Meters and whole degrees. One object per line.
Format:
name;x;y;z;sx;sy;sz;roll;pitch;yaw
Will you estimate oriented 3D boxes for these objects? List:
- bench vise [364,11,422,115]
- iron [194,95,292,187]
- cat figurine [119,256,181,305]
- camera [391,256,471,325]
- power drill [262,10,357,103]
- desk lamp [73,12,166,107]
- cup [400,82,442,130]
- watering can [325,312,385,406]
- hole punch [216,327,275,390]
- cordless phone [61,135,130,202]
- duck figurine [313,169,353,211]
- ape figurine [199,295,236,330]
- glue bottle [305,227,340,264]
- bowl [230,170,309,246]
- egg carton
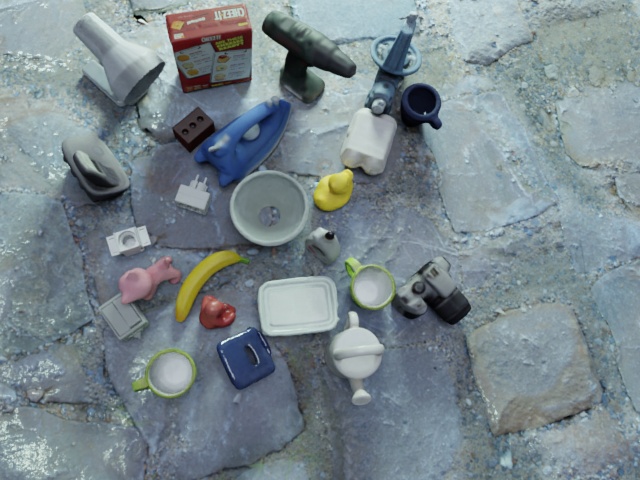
bench vise;0.173;-0.385;1.266;0.121;0.219;0.207;2;77;-6
iron;-0.150;-0.242;1.234;0.118;0.141;0.258;43;76;4
cat figurine;-0.348;0.077;1.150;0.128;0.117;0.067;-36;84;-13
camera;0.248;0.123;1.223;0.143;0.100;0.137;-41;85;-13
power drill;-0.026;-0.389;1.247;0.229;0.208;0.076;38;76;2
desk lamp;-0.419;-0.362;1.190;0.203;0.213;0.118;40;76;3
cup;0.231;-0.290;1.316;0.092;0.095;0.118;-36;84;-13
watering can;0.074;0.232;1.129;0.101;0.194;0.173;-25;81;-11
hole punch;-0.148;0.236;1.154;0.101;0.091;0.108;-27;82;-12
cordless phone;-0.466;-0.163;1.154;0.094;0.185;0.147;-36;84;-13
duck figurine;0.033;-0.115;1.257;0.105;0.086;0.077;-43;85;-14
ape figurine;-0.213;0.145;1.165;0.076;0.092;0.078;-32;83;-12
glue bottle;0.011;0.004;1.183;0.078;0.173;0.037;37;76;2
bowl;-0.109;-0.061;1.233;0.167;0.074;0.167;2;77;-7
egg carton;0.110;-0.224;1.299;0.107;0.069;0.150;18;76;-3
